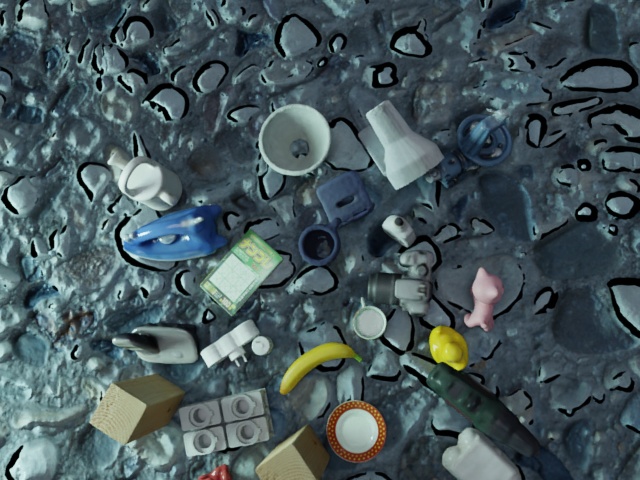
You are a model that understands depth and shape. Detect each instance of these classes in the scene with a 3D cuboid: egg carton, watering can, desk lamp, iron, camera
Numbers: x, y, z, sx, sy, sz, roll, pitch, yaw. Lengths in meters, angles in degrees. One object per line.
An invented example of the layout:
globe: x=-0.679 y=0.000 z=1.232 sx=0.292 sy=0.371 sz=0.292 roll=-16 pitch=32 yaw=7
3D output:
egg carton: x=0.331 y=0.466 z=1.175 sx=0.150 sy=0.069 sz=0.107 roll=42 pitch=89 yaw=11
watering can: x=-0.399 y=-0.135 z=1.288 sx=0.172 sy=0.194 sz=0.101 roll=14 pitch=84 yaw=9
desk lamp: x=0.162 y=-0.199 z=1.216 sx=0.118 sy=0.213 sz=0.203 roll=-34 pitch=79 yaw=2
iron: x=-0.350 y=-0.013 z=1.292 sx=0.258 sy=0.141 sz=0.118 roll=-13 pitch=81 yaw=5
camera: x=0.173 y=0.090 z=1.232 sx=0.136 sy=0.101 sz=0.143 roll=4 pitch=83 yaw=8

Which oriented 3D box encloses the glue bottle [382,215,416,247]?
glue bottle: x=0.168 y=-0.026 z=1.212 sx=0.078 sy=0.173 sz=0.037 roll=38 pitch=88 yaw=11

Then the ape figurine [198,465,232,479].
ape figurine: x=-0.233 y=0.529 z=1.226 sx=0.077 sy=0.092 sz=0.076 roll=6 pitch=83 yaw=8

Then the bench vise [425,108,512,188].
bench vise: x=0.322 y=-0.185 z=1.190 sx=0.121 sy=0.220 sz=0.207 roll=38 pitch=88 yaw=11

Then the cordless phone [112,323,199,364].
cordless phone: x=-0.351 y=0.225 z=1.236 sx=0.147 sy=0.185 sz=0.094 roll=-2 pitch=82 yaw=7

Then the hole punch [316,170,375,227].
hole punch: x=0.059 y=-0.090 z=1.276 sx=0.108 sy=0.091 sz=0.101 roll=-26 pitch=80 yaw=3

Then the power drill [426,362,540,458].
power drill: x=0.312 y=0.325 z=1.126 sx=0.229 sy=0.208 sz=0.076 roll=36 pitch=88 yaw=11

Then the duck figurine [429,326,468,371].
duck figurine: x=0.274 y=0.230 z=1.207 sx=0.077 sy=0.086 sz=0.104 roll=-30 pitch=79 yaw=3

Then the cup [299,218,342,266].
cup: x=0.012 y=0.005 z=1.267 sx=0.091 sy=0.095 sz=0.118 roll=35 pitch=88 yaw=11

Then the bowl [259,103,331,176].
bowl: x=-0.052 y=-0.222 z=1.317 sx=0.167 sy=0.075 sz=0.167 roll=-1 pitch=82 yaw=7

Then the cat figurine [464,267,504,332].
cat figurine: x=0.347 y=0.125 z=1.196 sx=0.067 sy=0.118 sz=0.128 roll=8 pitch=83 yaw=9
